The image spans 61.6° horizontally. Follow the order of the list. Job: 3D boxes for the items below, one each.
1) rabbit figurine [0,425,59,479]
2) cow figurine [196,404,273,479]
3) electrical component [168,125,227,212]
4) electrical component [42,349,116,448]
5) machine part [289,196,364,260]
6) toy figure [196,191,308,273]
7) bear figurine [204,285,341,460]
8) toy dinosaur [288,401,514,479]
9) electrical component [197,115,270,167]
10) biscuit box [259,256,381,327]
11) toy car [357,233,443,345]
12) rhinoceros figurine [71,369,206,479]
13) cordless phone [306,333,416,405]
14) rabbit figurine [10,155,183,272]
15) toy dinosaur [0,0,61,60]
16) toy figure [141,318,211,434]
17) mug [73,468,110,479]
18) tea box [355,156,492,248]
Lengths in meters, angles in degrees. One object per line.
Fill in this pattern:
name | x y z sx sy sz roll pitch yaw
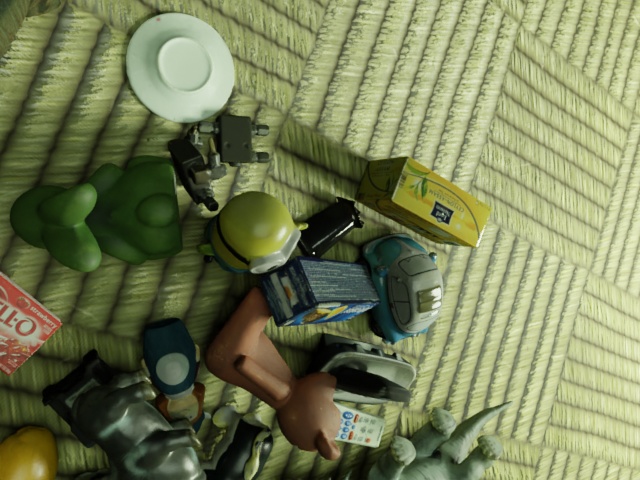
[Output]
rabbit figurine | -0.339 0.263 0.530 0.173 0.122 0.162 -29 99 -43
cow figurine | -0.119 0.293 0.652 0.068 0.098 0.167 38 76 -30
electrical component | -0.142 -0.087 0.626 0.045 0.102 0.078 -28 127 -17
electrical component | -0.245 0.192 0.609 0.075 0.048 0.119 -45 111 -18
machine part | -0.002 -0.002 0.733 0.139 0.039 0.084 -41 102 -18
toy figure | -0.089 -0.005 0.607 0.089 0.180 0.082 33 76 -22
bear figurine | -0.037 0.161 0.649 0.196 0.120 0.132 35 82 3
toy dinosaur | 0.131 0.347 0.771 0.405 0.192 0.131 -3 50 -39
electrical component | -0.108 -0.124 0.679 0.094 0.021 0.063 -2 94 -28
biscuit box | 0.009 0.065 0.663 0.202 0.059 0.063 12 51 -62
toy car | 0.123 0.072 0.764 0.109 0.103 0.161 -10 95 -26
rhinoceros figurine | -0.185 0.231 0.572 0.112 0.073 0.190 -34 104 -21
cordless phone | 0.080 0.184 0.701 0.146 0.184 0.088 18 79 -27
rabbit figurine | -0.235 -0.018 0.562 0.170 0.159 0.121 -6 106 -12
toy dinosaur | -0.335 -0.165 0.463 0.105 0.199 0.471 28 78 -23
toy figure | -0.172 0.172 0.643 0.064 0.058 0.154 -9 100 12
mug | -0.259 0.316 0.597 0.109 0.081 0.107 -1 82 -22
tea box | 0.149 -0.052 0.774 0.169 0.098 0.068 27 81 -28
